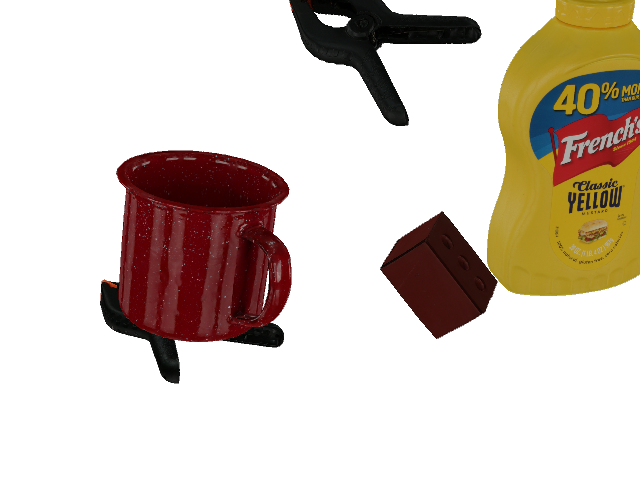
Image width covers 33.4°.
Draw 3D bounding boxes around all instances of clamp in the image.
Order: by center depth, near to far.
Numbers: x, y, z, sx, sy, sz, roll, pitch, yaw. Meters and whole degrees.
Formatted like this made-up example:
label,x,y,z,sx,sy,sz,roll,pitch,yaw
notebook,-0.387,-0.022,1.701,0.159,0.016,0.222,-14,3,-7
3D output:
label,x,y,z,sx,sy,sz,roll,pitch,yaw
clamp,0.050,-0.181,0.923,0.120,0.172,0.039,-39,-24,-20
clamp,-0.166,0.089,1.119,0.210,0.036,0.164,18,20,28

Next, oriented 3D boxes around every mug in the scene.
label,x,y,z,sx,sy,sz,roll,pitch,yaw
mug,-0.060,0.007,0.583,0.117,0.081,0.093,25,27,36

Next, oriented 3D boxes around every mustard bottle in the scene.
label,x,y,z,sx,sy,sz,roll,pitch,yaw
mustard bottle,0.147,-0.064,0.602,0.096,0.192,0.058,-7,28,-11

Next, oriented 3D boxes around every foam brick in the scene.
label,x,y,z,sx,sy,sz,roll,pitch,yaw
foam brick,0.096,0.029,0.858,0.051,0.078,0.053,-33,11,33
